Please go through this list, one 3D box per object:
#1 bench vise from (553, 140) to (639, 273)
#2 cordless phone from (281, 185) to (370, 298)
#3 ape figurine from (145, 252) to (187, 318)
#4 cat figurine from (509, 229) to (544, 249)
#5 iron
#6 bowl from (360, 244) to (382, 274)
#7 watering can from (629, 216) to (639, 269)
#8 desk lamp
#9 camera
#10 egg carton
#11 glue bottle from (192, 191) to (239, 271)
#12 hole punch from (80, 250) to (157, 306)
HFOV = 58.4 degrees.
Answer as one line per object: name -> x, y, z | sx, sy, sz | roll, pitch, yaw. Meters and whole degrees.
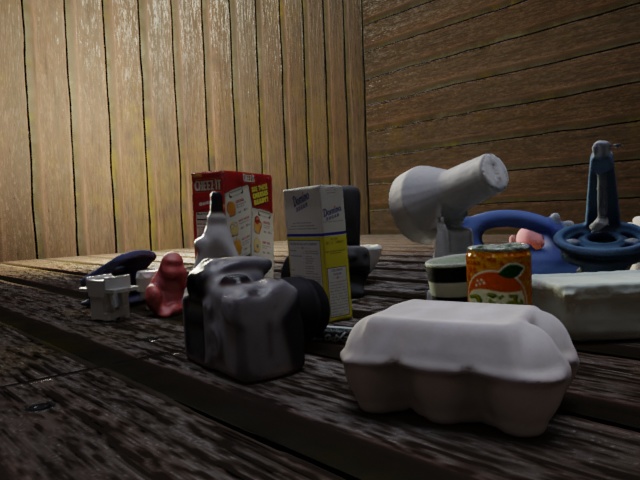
bench vise -> 0.379, -0.021, 0.795 | 0.121, 0.220, 0.208 | -2, 3, 8
cordless phone -> 0.009, 0.003, 0.952 | 0.148, 0.185, 0.094 | -3, 3, -22
ape figurine -> -0.219, 0.063, 0.846 | 0.078, 0.092, 0.076 | -3, 3, -20
cat figurine -> 0.418, 0.013, 1.158 | 0.128, 0.118, 0.067 | -4, 3, -40
iron -> 0.326, 0.014, 0.933 | 0.257, 0.141, 0.119 | -1, 3, 16
bowl -> 0.041, 0.050, 1.135 | 0.167, 0.075, 0.167 | -2, 3, 0
watering can -> 0.526, -0.016, 0.846 | 0.172, 0.194, 0.101 | 0, 3, 37
desk lamp -> 0.203, -0.013, 0.840 | 0.118, 0.213, 0.202 | -4, 3, -35
camera -> -0.052, 0.065, 0.556 | 0.137, 0.101, 0.142 | -4, 3, -34
egg carton -> 0.095, 0.082, 0.395 | 0.149, 0.069, 0.107 | -1, 3, 30
glue bottle -> -0.132, 0.024, 0.740 | 0.078, 0.173, 0.037 | -3, 3, -15
hole punch -> -0.339, 0.063, 0.966 | 0.100, 0.091, 0.109 | -1, 3, 21
